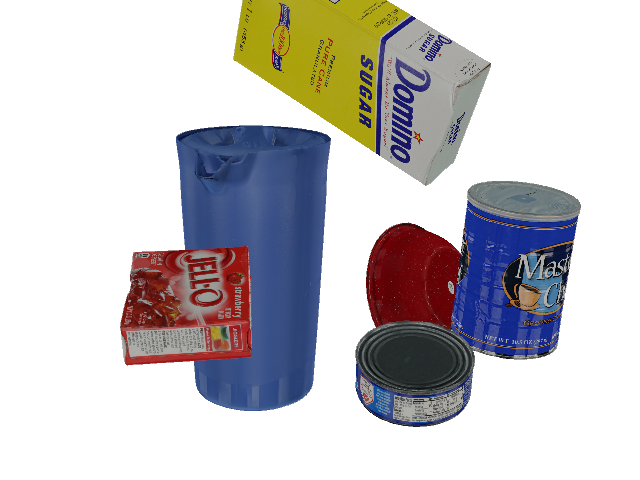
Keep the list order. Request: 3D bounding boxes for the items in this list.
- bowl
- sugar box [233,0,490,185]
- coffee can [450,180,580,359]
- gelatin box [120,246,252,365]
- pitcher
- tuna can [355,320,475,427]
[{"bbox_3d":[0.124,0.056,1.196,0.055,0.162,0.161,-12,-8,43],"label":"bowl"},{"bbox_3d":[0.023,-0.123,0.735,0.176,0.093,0.048,37,51,19],"label":"sugar box"},{"bbox_3d":[0.180,0.026,0.995,0.103,0.140,0.103,4,20,-2],"label":"coffee can"},{"bbox_3d":[-0.078,0.036,0.636,0.073,0.030,0.089,-3,29,-2],"label":"gelatin box"},{"bbox_3d":[-0.054,0.019,0.955,0.149,0.243,0.145,-5,17,-21],"label":"pitcher"},{"bbox_3d":[0.068,0.096,0.774,0.086,0.034,0.086,0,31,0],"label":"tuna can"}]
